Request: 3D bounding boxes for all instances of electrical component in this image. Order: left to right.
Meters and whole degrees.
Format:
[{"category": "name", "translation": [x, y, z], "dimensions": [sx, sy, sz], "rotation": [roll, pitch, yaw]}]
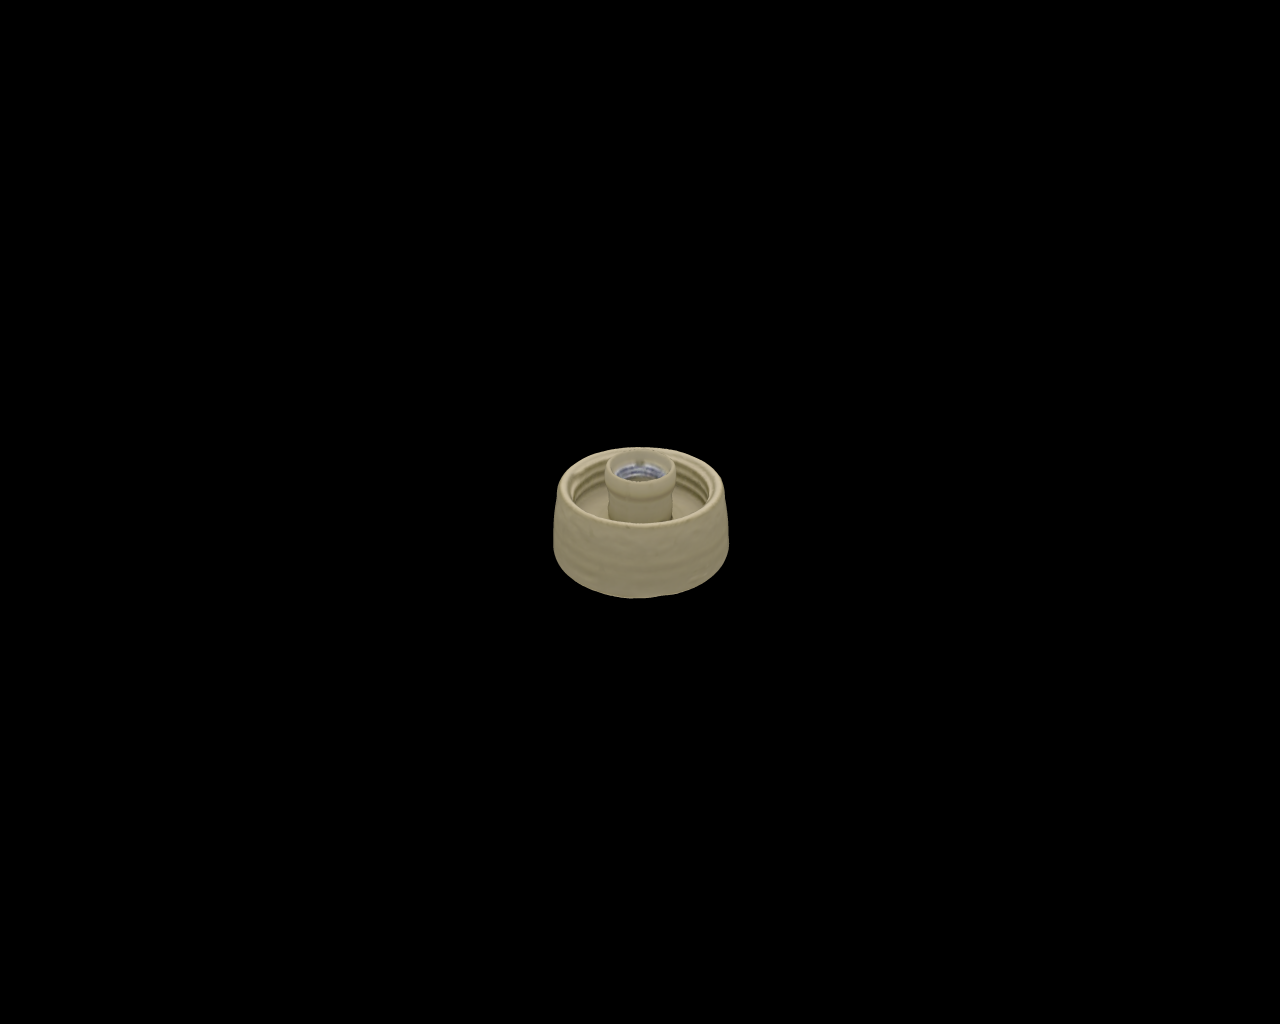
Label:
[{"category": "electrical component", "translation": [0.001, -0.003, 0.650], "dimensions": [0.108, 0.060, 0.108], "rotation": [0, 31, 0]}]
